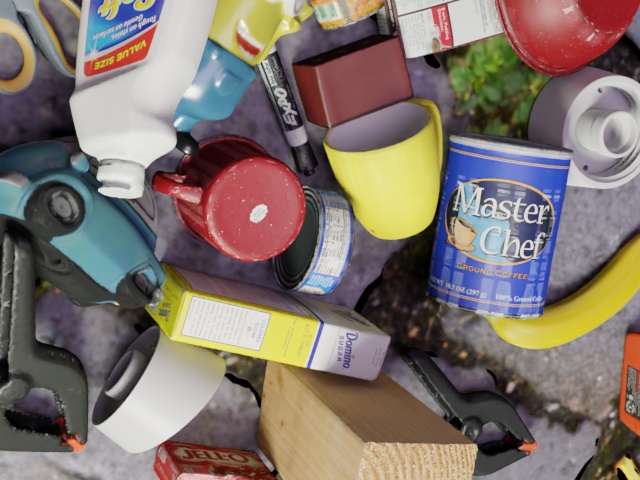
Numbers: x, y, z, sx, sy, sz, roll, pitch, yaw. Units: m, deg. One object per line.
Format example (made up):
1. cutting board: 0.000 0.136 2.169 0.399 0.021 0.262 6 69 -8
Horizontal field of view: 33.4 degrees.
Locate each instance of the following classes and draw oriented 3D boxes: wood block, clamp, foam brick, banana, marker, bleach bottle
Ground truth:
1. wood block: 0.028 0.161 0.832 0.090 0.206 0.090 4 100 -22
2. clamp: 0.118 0.178 0.964 0.171 0.039 0.120 27 93 -25
3. foam brick: 0.025 -0.127 0.850 0.078 0.053 0.051 -23 110 -17
4. clamp: -0.238 0.103 0.765 0.164 0.036 0.210 -32 137 -10
5. banana: 0.238 0.054 0.983 0.197 0.037 0.069 -21 110 -16
6. marker: -0.027 -0.107 0.852 0.020 0.020 0.121 -26 110 -14
7. bleach bottle: -0.112 -0.153 0.724 0.103 0.068 0.251 1 78 20

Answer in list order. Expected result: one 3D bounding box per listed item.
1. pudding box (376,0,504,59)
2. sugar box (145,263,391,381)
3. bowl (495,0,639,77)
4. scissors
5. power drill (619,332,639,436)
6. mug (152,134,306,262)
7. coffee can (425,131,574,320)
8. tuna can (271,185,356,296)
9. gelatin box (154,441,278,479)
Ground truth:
1. pudding box: 0.100 -0.202 0.870 0.113 0.039 0.090 -19 108 -19
2. sugar box: -0.042 0.066 0.845 0.176 0.093 0.048 17 96 -24
3. bowl: 0.218 -0.216 0.882 0.161 0.055 0.162 -6 101 -36
4. scissors: -0.237 -0.189 0.753 0.096 0.016 0.201 -40 113 -9
5. power drill: 0.388 0.117 1.045 0.187 0.057 0.184 -5 104 -20
6. mug: -0.071 -0.033 0.817 0.117 0.082 0.093 15 97 -24
7. coffee can: 0.149 -0.014 0.897 0.102 0.103 0.140 4 101 -22
8. tuna can: -0.006 0.001 0.849 0.033 0.086 0.086 12 98 -25
9. gelatin box: -0.084 0.192 0.869 0.089 0.073 0.030 13 96 -23
